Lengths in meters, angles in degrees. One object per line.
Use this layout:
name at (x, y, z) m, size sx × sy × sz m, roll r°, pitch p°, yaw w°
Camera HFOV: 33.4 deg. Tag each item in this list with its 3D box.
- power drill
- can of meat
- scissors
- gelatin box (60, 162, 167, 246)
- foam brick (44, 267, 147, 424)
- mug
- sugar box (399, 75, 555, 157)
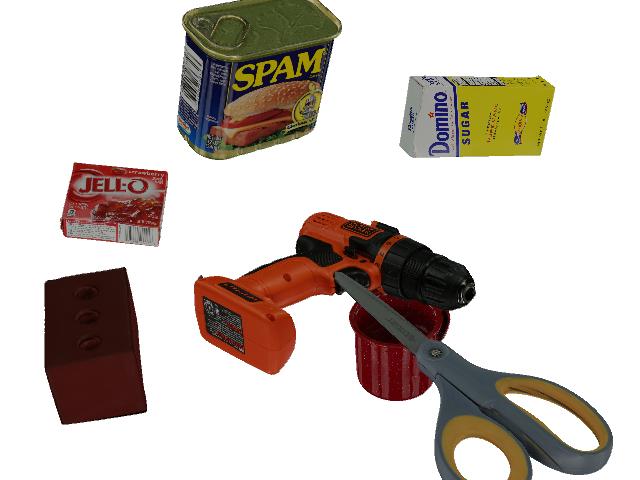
power drill at (0.007, 0.042, 0.869) m, size 0.187 × 0.057 × 0.185 m, roll -24°, pitch 30°, yaw -38°
can of meat at (-0.043, -0.107, 0.700) m, size 0.101 × 0.084 × 0.057 m, roll -19°, pitch 50°, yaw -31°
scissors at (0.056, 0.078, 0.571) m, size 0.202 × 0.016 × 0.096 m, roll 25°, pitch 46°, yaw 34°
gelatin box at (-0.188, -0.034, 0.980) m, size 0.089 × 0.073 × 0.030 m, roll 6°, pitch -43°, yaw -6°
foam brick at (-0.137, 0.064, 0.647) m, size 0.053 × 0.051 × 0.078 m, roll -10°, pitch 40°, yaw -8°
mug at (0.086, 0.103, 1.089) m, size 0.117 × 0.081 × 0.093 m, roll -27°, pitch 42°, yaw -30°
sugar box at (0.188, -0.149, 1.285) m, size 0.176 × 0.093 × 0.048 m, roll -4°, pitch 28°, yaw -20°
